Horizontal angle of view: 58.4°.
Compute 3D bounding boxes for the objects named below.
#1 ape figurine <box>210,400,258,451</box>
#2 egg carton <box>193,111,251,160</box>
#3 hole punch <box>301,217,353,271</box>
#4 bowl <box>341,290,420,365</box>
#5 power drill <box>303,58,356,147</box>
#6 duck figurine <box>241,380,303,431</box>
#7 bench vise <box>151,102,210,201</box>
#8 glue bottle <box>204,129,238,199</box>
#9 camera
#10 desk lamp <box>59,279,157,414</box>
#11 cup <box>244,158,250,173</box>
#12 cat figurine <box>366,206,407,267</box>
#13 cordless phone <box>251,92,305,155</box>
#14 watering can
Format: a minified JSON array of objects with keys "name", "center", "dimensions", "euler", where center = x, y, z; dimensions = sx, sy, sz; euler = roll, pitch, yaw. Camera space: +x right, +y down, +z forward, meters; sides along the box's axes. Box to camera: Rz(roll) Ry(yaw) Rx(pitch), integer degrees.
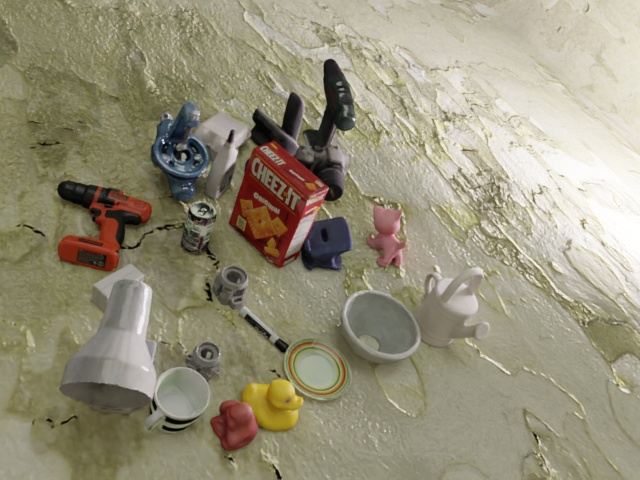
[{"name":"ape figurine","center":[-0.130,0.284,0.898],"dimensions":[0.076,0.092,0.078],"euler":[18,41,-8]},{"name":"egg carton","center":[-0.244,-0.259,1.428],"dimensions":[0.107,0.069,0.150],"euler":[30,41,5]},{"name":"hole punch","center":[0.012,0.005,1.265],"dimensions":[0.101,0.091,0.108],"euler":[7,44,-21]},{"name":"bowl","center":[0.109,0.185,1.138],"dimensions":[0.168,0.074,0.167],"euler":[14,42,-13]},{"name":"power drill","center":[0.024,-0.347,1.552],"dimensions":[0.076,0.208,0.229],"euler":[1,46,-26]},{"name":"duck figurine","center":[-0.076,0.263,0.952],"dimensions":[0.104,0.086,0.077],"euler":[27,40,1]},{"name":"bench vise","center":[-0.315,-0.222,1.237],"dimensions":[0.122,0.219,0.207],"euler":[-23,60,-41]},{"name":"glue bottle","center":[-0.212,-0.176,1.277],"dimensions":[0.037,0.173,0.078],"euler":[30,41,6]},{"name":"camera","center":[0.010,-0.173,1.444],"dimensions":[0.143,0.100,0.136],"euler":[10,43,-18]},{"name":"desk lamp","center":[-0.296,0.172,0.837],"dimensions":[0.118,0.213,0.203],"euler":[12,42,-15]},{"name":"cup","center":[-0.145,-0.128,1.321],"dimensions":[0.091,0.095,0.118],"euler":[36,41,12]},{"name":"cat figurine","center":[0.164,-0.018,1.346],"dimensions":[0.067,0.117,0.127],"euler":[-5,49,-31]},{"name":"cordless phone","center":[-0.101,-0.317,1.474],"dimensions":[0.147,0.185,0.094],"euler":[43,44,20]},{"name":"watering can","center":[0.281,0.133,1.188],"dimensions":[0.172,0.194,0.101],"euler":[40,43,17]}]
